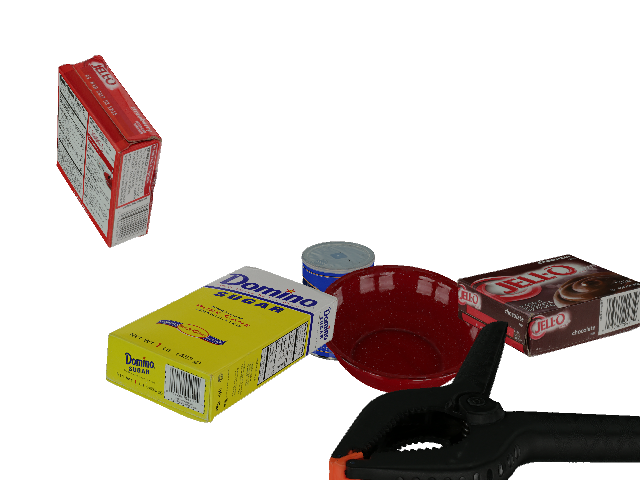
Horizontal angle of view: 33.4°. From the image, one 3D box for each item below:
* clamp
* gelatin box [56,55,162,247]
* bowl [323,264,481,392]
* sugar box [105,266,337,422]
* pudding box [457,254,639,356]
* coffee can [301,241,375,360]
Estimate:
[{"bbox_3d":[0.087,0.104,0.626,0.209,0.036,0.165,-10,25,-27],"label":"clamp"},{"bbox_3d":[-0.126,-0.052,0.630,0.030,0.073,0.089,-22,-30,-30],"label":"gelatin box"},{"bbox_3d":[0.074,0.092,1.000,0.162,0.055,0.162,2,37,-2],"label":"bowl"},{"bbox_3d":[-0.069,0.072,0.809,0.093,0.048,0.175,19,27,25],"label":"sugar box"},{"bbox_3d":[0.174,0.047,0.811,0.113,0.039,0.090,-9,20,-26],"label":"pudding box"},{"bbox_3d":[0.025,0.084,1.514,0.103,0.140,0.103,0,22,0],"label":"coffee can"}]
